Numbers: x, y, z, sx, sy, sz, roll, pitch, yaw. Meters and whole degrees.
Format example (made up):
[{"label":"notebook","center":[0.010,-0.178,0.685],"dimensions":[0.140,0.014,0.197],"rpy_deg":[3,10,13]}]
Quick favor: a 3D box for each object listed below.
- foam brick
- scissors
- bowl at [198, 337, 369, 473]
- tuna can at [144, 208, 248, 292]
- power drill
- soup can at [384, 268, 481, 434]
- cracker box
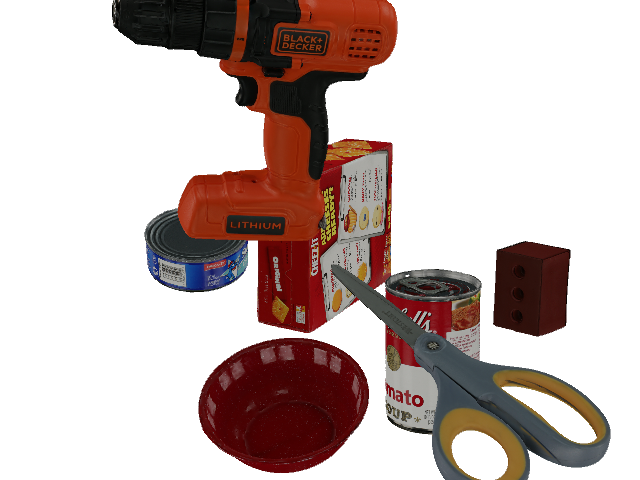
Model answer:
[{"label":"foam brick","center":[0.200,0.045,1.012],"dimensions":[0.053,0.078,0.051],"rpy_deg":[13,19,41]},{"label":"scissors","center":[0.055,0.074,0.571],"dimensions":[0.202,0.016,0.096],"rpy_deg":[25,46,33]},{"label":"bowl","center":[-0.032,0.166,1.013],"dimensions":[0.162,0.055,0.162],"rpy_deg":[-5,37,4]},{"label":"tuna can","center":[-0.102,0.006,0.888],"dimensions":[0.086,0.034,0.086],"rpy_deg":[1,33,-1]},{"label":"power drill","center":[-0.052,-0.087,0.724],"dimensions":[0.184,0.188,0.057],"rpy_deg":[3,39,-12]},{"label":"soup can","center":[0.080,0.078,0.762],"dimensions":[0.068,0.102,0.068],"rpy_deg":[-1,15,0]},{"label":"cracker box","center":[0.008,-0.013,1.152],"dimensions":[0.072,0.164,0.213],"rpy_deg":[8,17,26]}]
